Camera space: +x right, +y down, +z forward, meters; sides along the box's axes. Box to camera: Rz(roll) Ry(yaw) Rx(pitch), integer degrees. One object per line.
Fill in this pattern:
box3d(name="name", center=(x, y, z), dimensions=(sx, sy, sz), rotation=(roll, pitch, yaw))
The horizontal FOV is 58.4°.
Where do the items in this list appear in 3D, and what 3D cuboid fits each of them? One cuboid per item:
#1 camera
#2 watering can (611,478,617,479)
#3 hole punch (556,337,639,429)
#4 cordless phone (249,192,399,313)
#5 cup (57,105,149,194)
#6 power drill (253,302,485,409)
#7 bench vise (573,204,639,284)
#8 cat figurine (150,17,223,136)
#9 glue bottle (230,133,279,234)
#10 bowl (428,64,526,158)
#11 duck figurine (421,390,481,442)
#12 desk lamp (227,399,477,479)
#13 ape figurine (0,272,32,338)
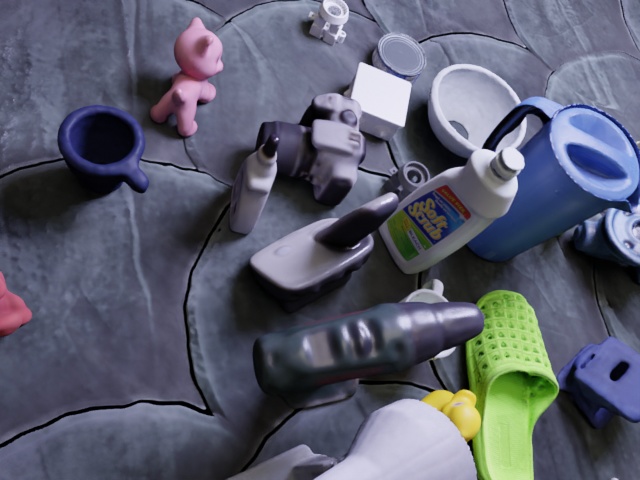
box3d(name="camera", center=(-0.013, -0.136, 0.774), dimensions=(0.137, 0.100, 0.143), rotation=(10, 64, -16))
box3d(name="watering can", center=(0.293, 0.341, 0.620), dimensions=(0.101, 0.193, 0.173), rotation=(22, 61, -9))
box3d(name="hole punch", center=(0.401, 0.192, 0.785), dimensions=(0.109, 0.091, 0.101), rotation=(-32, 81, -29))
box3d(name="cordless phone", center=(0.006, 0.002, 0.671), dimensions=(0.148, 0.185, 0.094), rotation=(-31, 80, -28))
box3d(name="cup", center=(-0.244, -0.087, 0.671), dimensions=(0.118, 0.095, 0.092), rotation=(45, 60, 3))
box3d(name="power drill", center=(0.033, 0.122, 0.614), dimensions=(0.230, 0.208, 0.075), rotation=(-7, 70, -23))
box3d(name="bench vise", center=(0.525, -0.017, 0.850), dimensions=(0.208, 0.219, 0.121), rotation=(5, 66, -18))
box3d(name="cat figurine", center=(-0.167, -0.219, 0.745), dimensions=(0.067, 0.117, 0.128), rotation=(22, 61, -9))
box3d(name="glue bottle", center=(-0.075, -0.074, 0.682), dimensions=(0.037, 0.173, 0.078), rotation=(9, 64, -16))
box3d(name="bowl", center=(0.234, -0.189, 0.903), dimensions=(0.168, 0.074, 0.167), rotation=(8, 65, -17))
box3d(name="duck figurine", center=(0.155, 0.225, 0.683), dimensions=(0.077, 0.086, 0.105), rotation=(32, 60, -4))
box3d(name="desk lamp", center=(0.017, 0.247, 0.550), dimensions=(0.204, 0.213, 0.118), rotation=(-17, 74, -25))
box3d(name="ape figurine", center=(-0.337, 0.056, 0.575), dimensions=(0.076, 0.092, 0.078), rotation=(-4, 68, -21))
